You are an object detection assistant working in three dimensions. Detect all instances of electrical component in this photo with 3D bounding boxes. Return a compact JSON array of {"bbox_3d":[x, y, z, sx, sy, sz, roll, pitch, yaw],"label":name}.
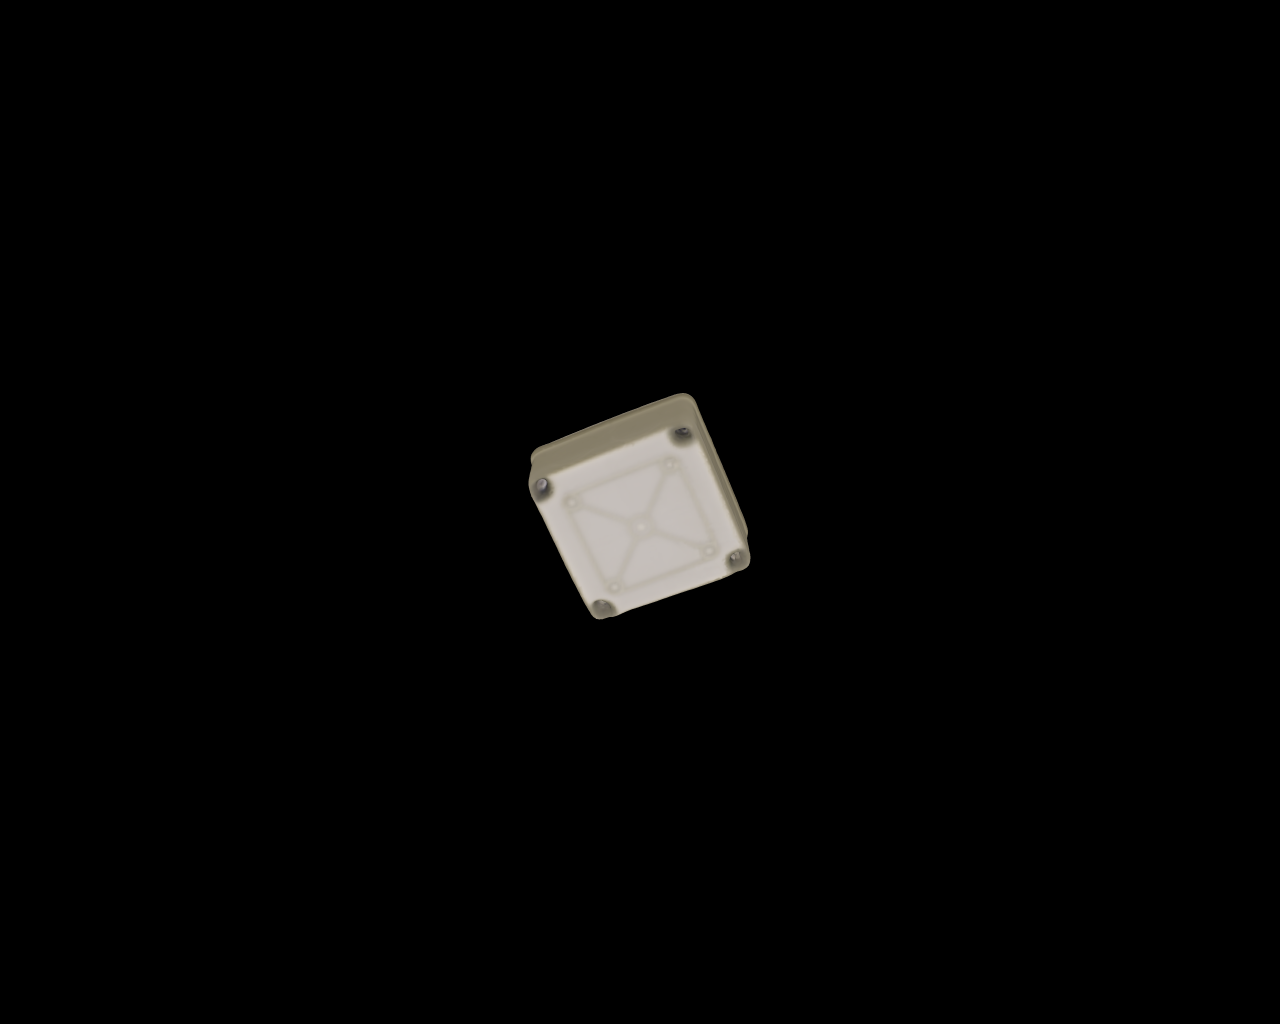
[{"bbox_3d":[0.001,-0.003,0.650,0.109,0.108,0.056,-20,24,9],"label":"electrical component"}]
